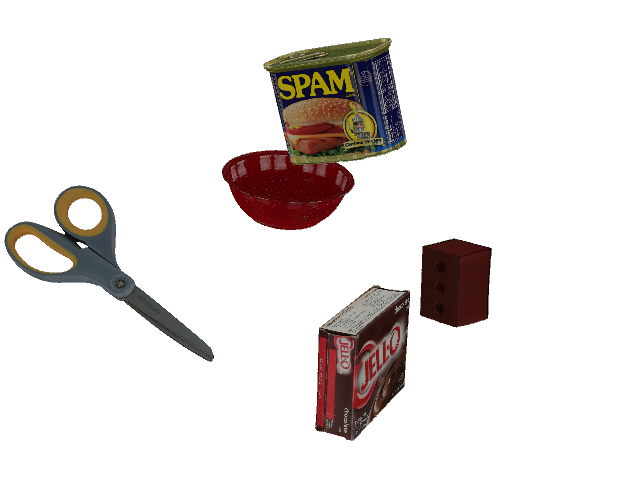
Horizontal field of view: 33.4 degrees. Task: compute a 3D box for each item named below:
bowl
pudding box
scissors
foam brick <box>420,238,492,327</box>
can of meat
[{"bbox_3d":[-0.042,-0.056,1.305,0.162,0.055,0.162,5,26,-3],"label":"bowl"},{"bbox_3d":[0.035,0.096,0.865,0.039,0.090,0.113,11,21,22],"label":"pudding box"},{"bbox_3d":[-0.152,0.018,0.835,0.202,0.096,0.016,20,-26,15],"label":"scissors"},{"bbox_3d":[0.138,0.043,1.095,0.051,0.078,0.053,-14,21,-40],"label":"foam brick"},{"bbox_3d":[0.013,-0.109,0.846,0.102,0.084,0.057,-2,21,33],"label":"can of meat"}]
